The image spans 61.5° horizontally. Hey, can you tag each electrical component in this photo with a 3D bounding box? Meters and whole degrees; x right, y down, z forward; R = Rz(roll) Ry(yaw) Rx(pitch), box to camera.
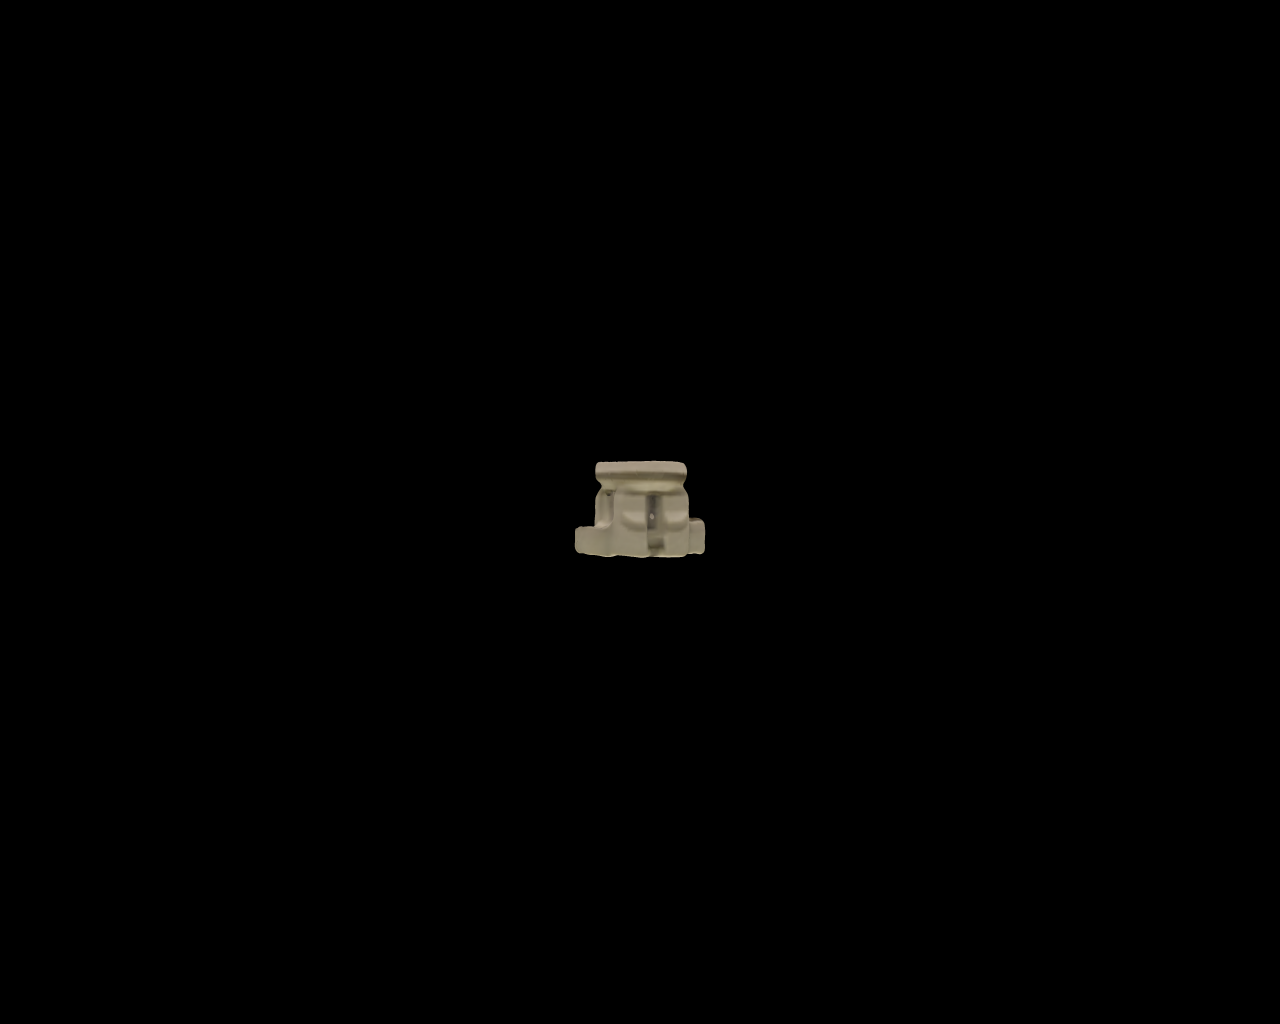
[{"bbox_3d":[0.001,-0.003,0.650,0.078,0.057,0.058,0,0,-21],"label":"electrical component"}]
